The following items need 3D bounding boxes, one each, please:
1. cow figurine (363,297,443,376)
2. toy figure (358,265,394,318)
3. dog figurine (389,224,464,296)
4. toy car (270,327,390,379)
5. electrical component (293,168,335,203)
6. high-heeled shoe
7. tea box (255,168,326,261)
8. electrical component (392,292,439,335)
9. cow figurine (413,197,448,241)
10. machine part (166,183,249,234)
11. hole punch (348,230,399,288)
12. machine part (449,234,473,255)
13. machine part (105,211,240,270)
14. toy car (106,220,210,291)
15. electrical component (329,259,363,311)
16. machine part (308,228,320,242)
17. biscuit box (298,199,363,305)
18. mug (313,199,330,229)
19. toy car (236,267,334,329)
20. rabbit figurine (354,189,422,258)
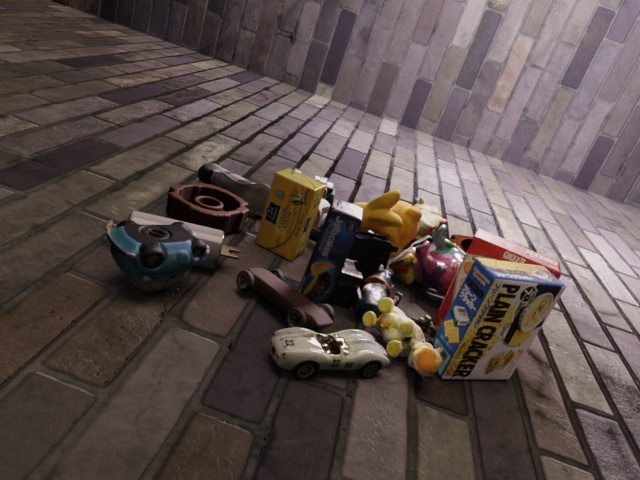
[{"bbox_3d":[0.155,0.178,0.926,0.098,0.068,0.168,39,6,-45],"label":"cow figurine"},{"bbox_3d":[0.109,0.102,1.057,0.058,0.064,0.154,5,25,14],"label":"toy figure"},{"bbox_3d":[0.277,0.092,1.168,0.108,0.191,0.219,-34,85,-41],"label":"dog figurine"},{"bbox_3d":[0.019,0.175,0.847,0.202,0.056,0.074,6,27,-27],"label":"toy car"},{"bbox_3d":[-0.024,-0.144,1.498,0.134,0.058,0.115,18,26,-3],"label":"electrical component"},{"bbox_3d":[-0.191,-0.112,1.328,0.249,0.086,0.145,33,-8,-9],"label":"high-heeled shoe"},{"bbox_3d":[-0.063,-0.054,1.138,0.098,0.169,0.068,24,25,15],"label":"tea box"},{"bbox_3d":[0.179,0.145,1.045,0.078,0.045,0.102,-1,31,-35],"label":"electrical component"},{"bbox_3d":[0.288,-0.055,1.516,0.127,0.085,0.195,34,29,20],"label":"cow figurine"},{"bbox_3d":[-0.246,-0.069,1.175,0.179,0.056,0.179,16,23,-7],"label":"machine part"},{"bbox_3d":[0.080,0.032,1.138,0.142,0.115,0.092,11,17,-19],"label":"hole punch"},{"bbox_3d":[0.409,0.073,1.321,0.201,0.087,0.201,8,26,-26],"label":"machine part"},{"bbox_3d":[-0.266,0.001,0.983,0.243,0.079,0.079,14,24,-14],"label":"machine part"},{"bbox_3d":[-0.270,0.030,0.886,0.161,0.102,0.109,-4,31,-47],"label":"toy car"},{"bbox_3d":[0.049,0.091,1.032,0.048,0.074,0.119,16,27,-9],"label":"electrical component"},{"bbox_3d":[-0.002,-0.004,1.207,0.139,0.084,0.039,23,64,33],"label":"machine part"},{"bbox_3d":[0.016,0.028,0.979,0.059,0.202,0.063,20,25,-2],"label":"biscuit box"},{"bbox_3d":[-0.005,-0.070,1.305,0.110,0.080,0.107,-20,2,24],"label":"mug"},{"bbox_3d":[-0.062,0.106,0.940,0.202,0.053,0.089,32,16,35],"label":"toy car"},{"bbox_3d":[0.127,-0.038,1.172,0.173,0.122,0.162,9,-19,-23],"label":"rabbit figurine"}]
